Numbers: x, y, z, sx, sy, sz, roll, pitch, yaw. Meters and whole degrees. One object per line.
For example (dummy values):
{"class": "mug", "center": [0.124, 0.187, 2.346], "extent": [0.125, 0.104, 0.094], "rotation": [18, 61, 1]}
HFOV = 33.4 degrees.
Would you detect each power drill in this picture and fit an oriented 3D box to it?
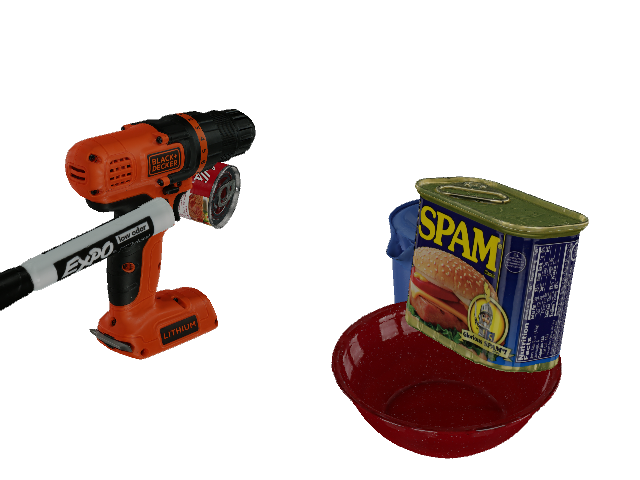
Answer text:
{"class": "power drill", "center": [-0.123, -0.010, 0.873], "extent": [0.057, 0.188, 0.184], "rotation": [17, 25, 39]}

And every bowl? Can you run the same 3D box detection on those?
{"class": "bowl", "center": [0.089, 0.106, 0.766], "extent": [0.162, 0.055, 0.162], "rotation": [-2, 30, 1]}

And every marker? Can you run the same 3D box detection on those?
{"class": "marker", "center": [-0.132, 0.007, 0.582], "extent": [0.120, 0.020, 0.020], "rotation": [-29, 18, -35]}

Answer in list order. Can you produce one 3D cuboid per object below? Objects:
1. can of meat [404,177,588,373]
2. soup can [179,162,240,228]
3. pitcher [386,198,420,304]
{"class": "can of meat", "center": [0.093, 0.017, 0.593], "extent": [0.057, 0.084, 0.102], "rotation": [-5, 20, -32]}
{"class": "soup can", "center": [-0.144, -0.058, 1.119], "extent": [0.102, 0.068, 0.068], "rotation": [16, 5, 18]}
{"class": "pitcher", "center": [0.147, 0.080, 1.112], "extent": [0.149, 0.243, 0.145], "rotation": [1, 23, 8]}
